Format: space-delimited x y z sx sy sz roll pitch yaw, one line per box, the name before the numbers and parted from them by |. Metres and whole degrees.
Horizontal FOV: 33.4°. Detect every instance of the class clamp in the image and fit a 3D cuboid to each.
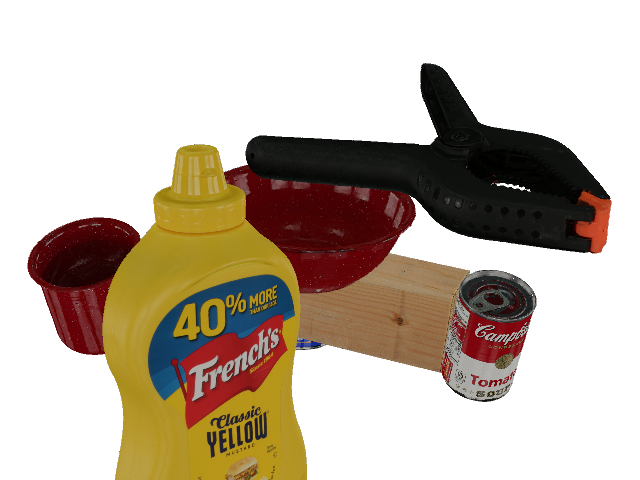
clamp | 0.069 -0.042 0.615 0.164 0.036 0.210 -24 38 -27

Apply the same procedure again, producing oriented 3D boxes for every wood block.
wood block | 0.047 0.065 1.165 0.206 0.091 0.090 13 22 16

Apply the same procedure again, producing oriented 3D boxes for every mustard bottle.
mustard bottle | -0.053 0.050 0.497 0.096 0.192 0.058 -14 22 -34

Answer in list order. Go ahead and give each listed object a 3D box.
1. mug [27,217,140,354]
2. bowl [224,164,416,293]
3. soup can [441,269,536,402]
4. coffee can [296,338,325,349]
mug | -0.193 0.034 0.897 0.093 0.081 0.117 -22 42 -18
bowl | -0.011 -0.005 0.796 0.162 0.055 0.162 2 26 -1
soup can | 0.150 0.087 0.962 0.068 0.102 0.068 5 37 -4
coffee can | -0.026 0.061 1.435 0.103 0.140 0.103 4 24 -2
